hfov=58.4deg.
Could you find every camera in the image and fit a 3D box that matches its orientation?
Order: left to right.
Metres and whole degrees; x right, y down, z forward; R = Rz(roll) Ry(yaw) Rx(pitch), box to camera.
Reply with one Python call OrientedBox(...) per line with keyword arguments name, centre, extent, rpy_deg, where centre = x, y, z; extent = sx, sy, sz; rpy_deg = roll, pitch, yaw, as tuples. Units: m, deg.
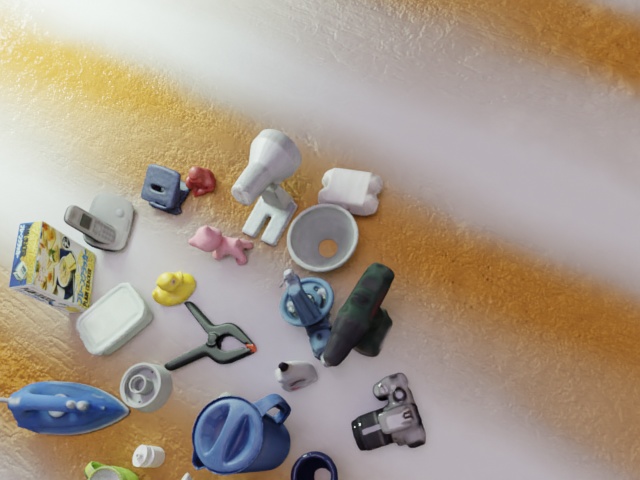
OrientedBox(name="camera", centre=(0.127, 0.349, 1.132), extent=(0.136, 0.101, 0.143), rpy_deg=(-20, 64, 4))

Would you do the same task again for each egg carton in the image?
OrientedBox(name="egg carton", centre=(0.072, -0.113, 1.359), extent=(0.150, 0.069, 0.107), rpy_deg=(9, 70, 16))

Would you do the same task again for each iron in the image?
OrientedBox(name="iron", centre=(-0.568, 0.366, 1.264), extent=(0.257, 0.142, 0.118), rpy_deg=(-2, 67, 12))

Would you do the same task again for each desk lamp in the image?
OrientedBox(name="desk lamp", centre=(-0.121, -0.122, 1.327), extent=(0.117, 0.214, 0.203), rpy_deg=(21, 74, 21))

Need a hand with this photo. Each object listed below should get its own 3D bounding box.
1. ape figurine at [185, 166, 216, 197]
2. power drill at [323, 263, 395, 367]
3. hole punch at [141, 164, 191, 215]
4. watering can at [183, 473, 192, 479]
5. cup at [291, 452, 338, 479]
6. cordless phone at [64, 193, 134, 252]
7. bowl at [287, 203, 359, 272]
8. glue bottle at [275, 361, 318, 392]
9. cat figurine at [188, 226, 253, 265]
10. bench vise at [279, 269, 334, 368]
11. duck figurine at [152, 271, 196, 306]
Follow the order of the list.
OrientedBox(name="ape figurine", centre=(-0.306, -0.156, 1.452), extent=(0.077, 0.092, 0.076), rpy_deg=(25, 75, 22))
OrientedBox(name="power drill", centre=(0.087, 0.168, 1.159), extent=(0.075, 0.209, 0.230), rpy_deg=(21, 74, 21))
OrientedBox(name="hole punch", centre=(-0.399, -0.129, 1.463), extent=(0.108, 0.091, 0.101), rpy_deg=(19, 73, 20))
OrientedBox(name="watering can", centre=(-0.197, 0.510, 1.087), extent=(0.172, 0.194, 0.101), rpy_deg=(5, 69, 15))
OrientedBox(name="cup", centre=(0.009, 0.468, 1.112), extent=(0.117, 0.095, 0.092), rpy_deg=(25, 75, 22))
OrientedBox(name="cordless phone", centre=(-0.550, -0.063, 1.417), extent=(0.094, 0.185, 0.147), rpy_deg=(-1, 67, 13))
OrientedBox(name="bowl", centre=(0.012, 0.005, 1.320), extent=(0.167, 0.075, 0.167), rpy_deg=(-5, 66, 11))
OrientedBox(name="glue bottle", centre=(-0.058, 0.272, 1.168), extent=(0.078, 0.173, 0.037), rpy_deg=(-28, 64, 1))
OrientedBox(name="cat figurine", centre=(-0.238, 0.004, 1.354), extent=(0.127, 0.118, 0.067), rpy_deg=(7, 69, 16))
OrientedBox(name="bench vise", centre=(-0.010, 0.149, 1.183), extent=(0.121, 0.220, 0.207), rpy_deg=(-39, 64, -5))
OrientedBox(name="duck figurine", centre=(-0.356, 0.108, 1.355), extent=(0.104, 0.086, 0.077), rpy_deg=(-28, 64, 0))
